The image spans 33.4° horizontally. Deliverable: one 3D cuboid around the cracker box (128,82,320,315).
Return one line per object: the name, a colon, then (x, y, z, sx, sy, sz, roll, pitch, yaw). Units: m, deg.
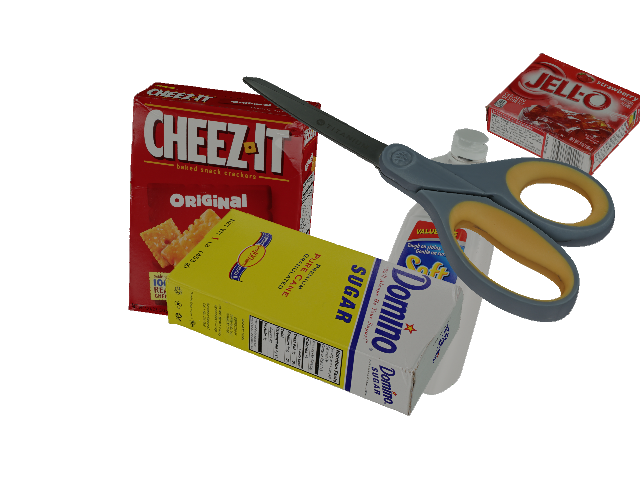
cracker box: (-0.093, -0.029, 1.003, 0.164, 0.214, 0.072, 8, 21, 8)

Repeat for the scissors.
scissors: (0.058, -0.041, 0.521, 0.096, 0.202, 0.016, -31, -30, -24)

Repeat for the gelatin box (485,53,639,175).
gelatin box: (0.176, -0.092, 0.775, 0.089, 0.030, 0.073, 31, 59, 28)

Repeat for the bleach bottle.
bleach bottle: (0.105, 0.015, 0.971, 0.103, 0.251, 0.067, 28, 35, 29)

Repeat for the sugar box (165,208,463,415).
sugar box: (-0.004, 0.042, 0.700, 0.176, 0.048, 0.093, 16, 40, 19)
